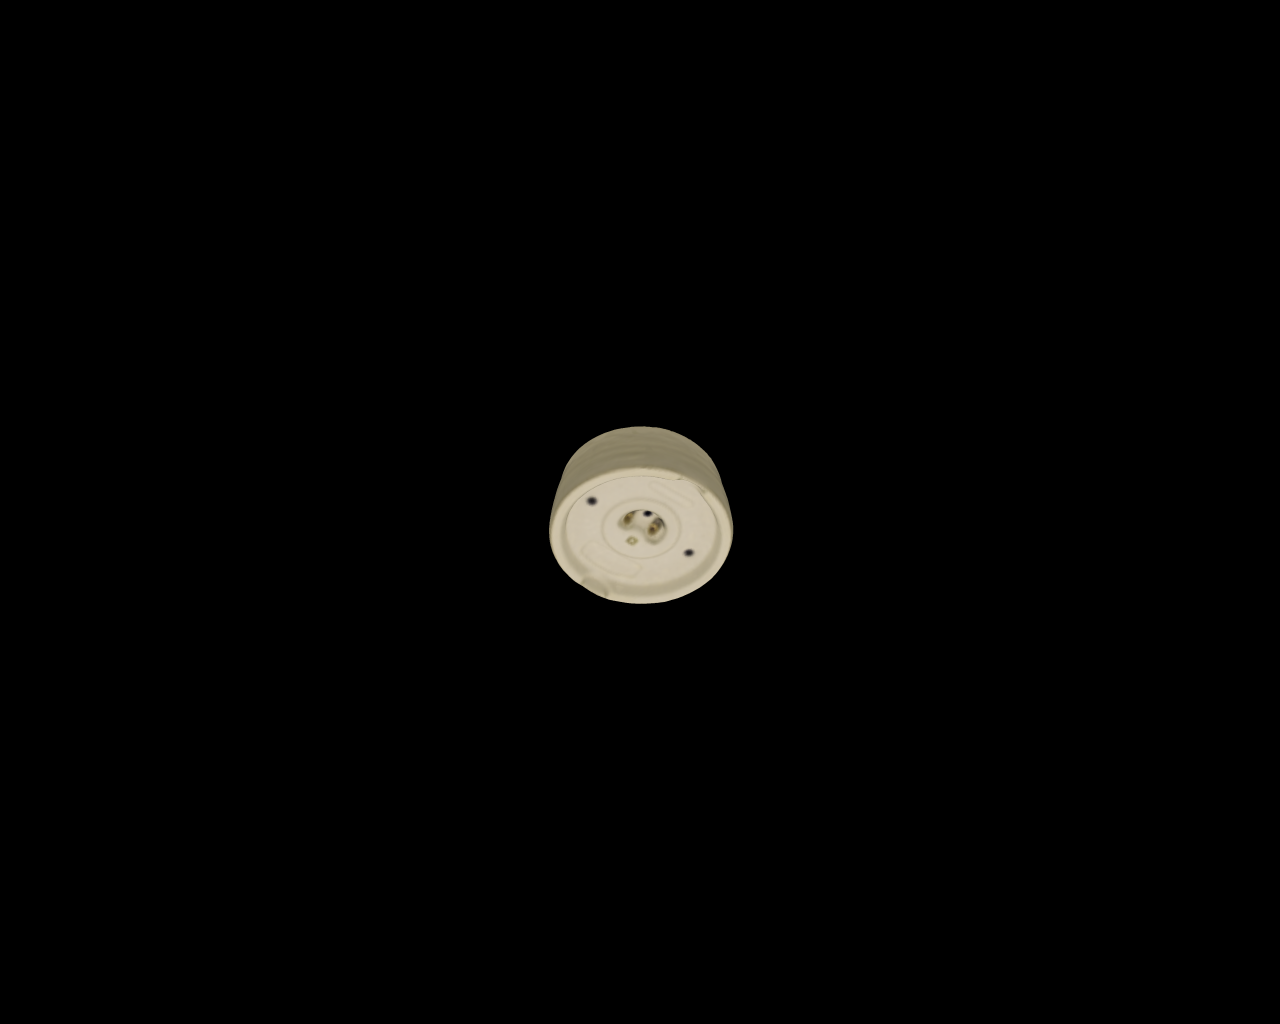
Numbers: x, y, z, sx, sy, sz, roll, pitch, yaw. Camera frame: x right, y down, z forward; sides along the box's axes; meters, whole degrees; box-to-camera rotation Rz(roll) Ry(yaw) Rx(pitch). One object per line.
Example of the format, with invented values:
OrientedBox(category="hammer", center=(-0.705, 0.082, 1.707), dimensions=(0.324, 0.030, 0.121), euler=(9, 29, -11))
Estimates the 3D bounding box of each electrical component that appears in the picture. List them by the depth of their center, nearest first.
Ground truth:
OrientedBox(category="electrical component", center=(0.001, -0.003, 0.650), dimensions=(0.108, 0.108, 0.060), euler=(0, 40, 0))
